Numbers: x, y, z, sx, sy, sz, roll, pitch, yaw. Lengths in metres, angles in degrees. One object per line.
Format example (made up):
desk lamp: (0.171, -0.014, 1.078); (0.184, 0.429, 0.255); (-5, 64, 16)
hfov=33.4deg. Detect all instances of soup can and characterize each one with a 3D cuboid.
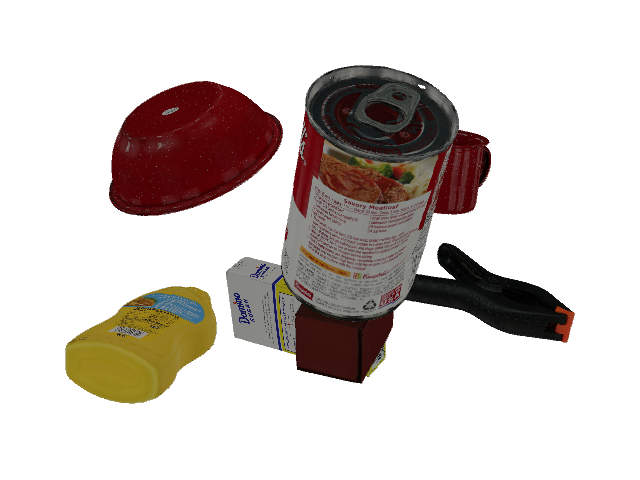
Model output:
soup can: (0.020, -0.020, 0.496); (0.068, 0.102, 0.068); (6, 42, -6)

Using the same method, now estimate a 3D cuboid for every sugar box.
sugar box: (-0.016, 0.081, 1.168); (0.176, 0.093, 0.048); (16, 36, 29)

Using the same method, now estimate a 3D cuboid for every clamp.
clamp: (0.156, 0.047, 0.997); (0.172, 0.039, 0.120); (20, 32, 19)

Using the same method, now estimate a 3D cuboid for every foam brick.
foam brick: (0.019, 0.060, 0.791); (0.053, 0.051, 0.078); (10, 33, 18)

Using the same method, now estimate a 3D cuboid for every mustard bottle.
mustard bottle: (-0.153, 0.088, 1.016); (0.096, 0.058, 0.191); (9, 21, 18)

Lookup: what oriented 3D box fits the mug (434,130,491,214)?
mug: (0.149, -0.080, 1.217); (0.117, 0.081, 0.093); (-10, 23, -38)

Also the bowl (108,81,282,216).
bowl: (-0.116, -0.089, 0.908); (0.162, 0.055, 0.162); (-16, 32, 10)
